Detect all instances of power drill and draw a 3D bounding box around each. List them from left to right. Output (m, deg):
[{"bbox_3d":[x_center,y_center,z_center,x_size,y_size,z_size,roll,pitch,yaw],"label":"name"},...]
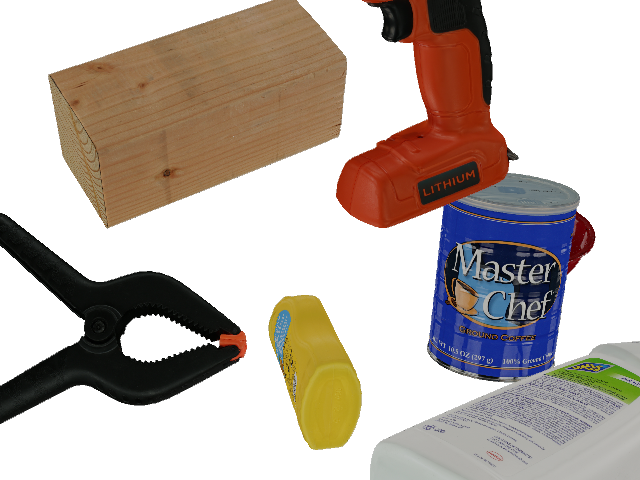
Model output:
[{"bbox_3d":[0.042,-0.104,0.582,0.184,0.188,0.057,-21,36,-24],"label":"power drill"}]

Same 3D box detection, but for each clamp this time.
[{"bbox_3d":[-0.157,0.055,0.747,0.210,0.164,0.036,-2,-19,-3],"label":"clamp"}]

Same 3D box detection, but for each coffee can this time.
[{"bbox_3d":[0.141,0.026,0.837,0.103,0.140,0.103,4,17,-1],"label":"coffee can"}]

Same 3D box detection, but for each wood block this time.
[{"bbox_3d":[-0.091,-0.102,0.827,0.205,0.090,0.091,-23,-33,-21],"label":"wood block"}]

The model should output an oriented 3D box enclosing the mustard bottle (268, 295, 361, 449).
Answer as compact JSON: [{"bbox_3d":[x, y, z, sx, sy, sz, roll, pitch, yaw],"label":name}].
[{"bbox_3d":[-0.012,0.108,1.027,0.058,0.096,0.192,-5,28,-13],"label":"mustard bottle"}]

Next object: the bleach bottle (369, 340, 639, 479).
[{"bbox_3d":[0.149,0.109,0.593,0.250,0.068,0.103,-17,25,-37],"label":"bleach bottle"}]

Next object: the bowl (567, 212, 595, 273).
[{"bbox_3d":[0.212,0.010,1.155,0.162,0.055,0.162,-1,30,0],"label":"bowl"}]
